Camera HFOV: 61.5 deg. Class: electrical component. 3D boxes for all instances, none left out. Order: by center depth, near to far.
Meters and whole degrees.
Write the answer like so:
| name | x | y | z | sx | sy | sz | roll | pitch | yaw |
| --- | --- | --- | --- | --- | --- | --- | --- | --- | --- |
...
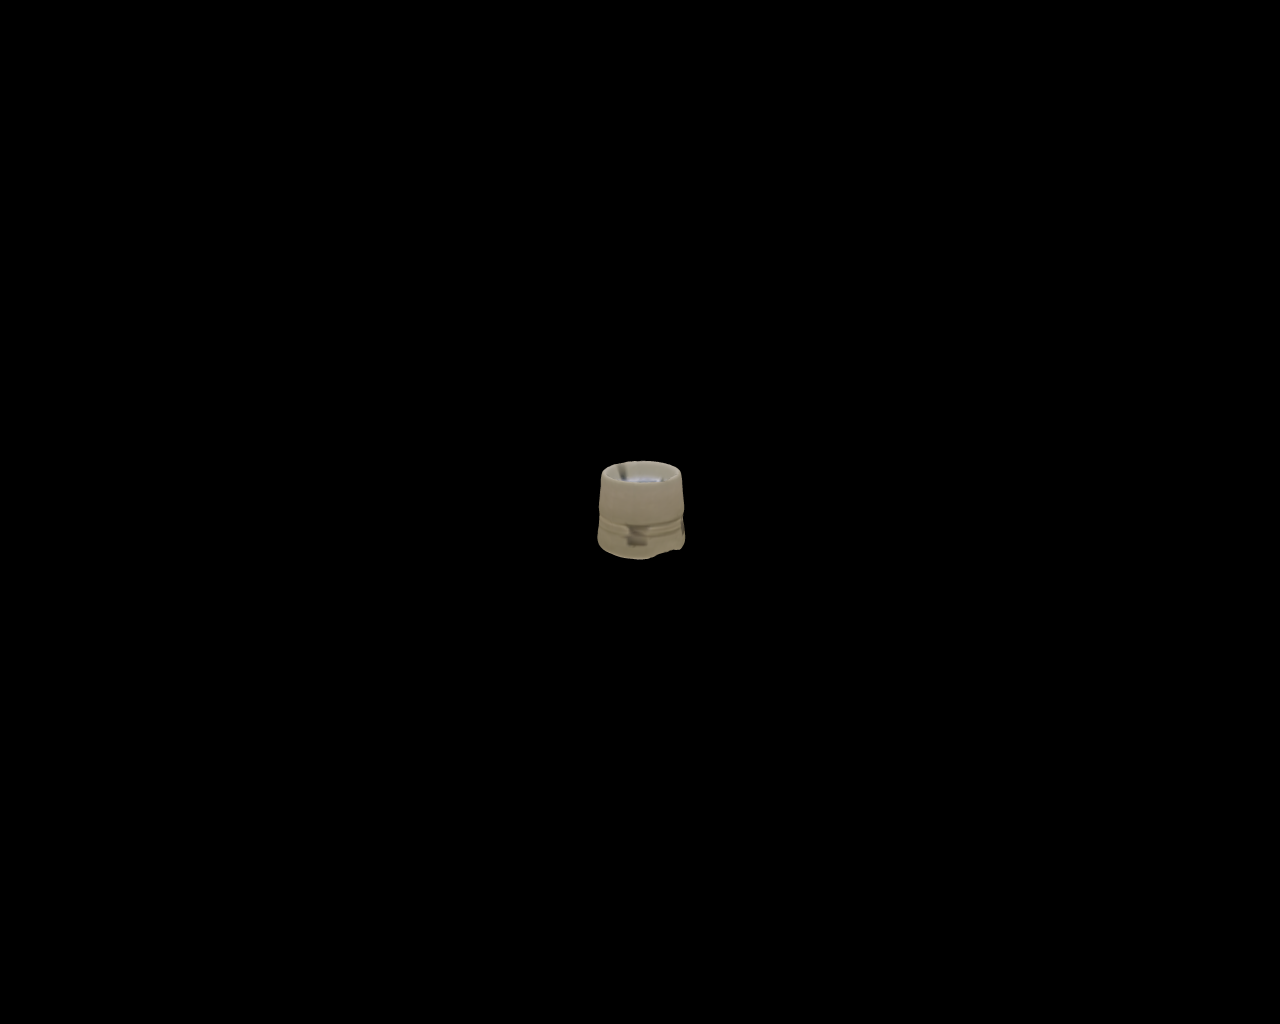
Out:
| name | x | y | z | sx | sy | sz | roll | pitch | yaw |
| --- | --- | --- | --- | --- | --- | --- | --- | --- | --- |
| electrical component | 0.001 | -0.003 | 0.650 | 0.055 | 0.047 | 0.055 | 0 | 18 | 0 |
